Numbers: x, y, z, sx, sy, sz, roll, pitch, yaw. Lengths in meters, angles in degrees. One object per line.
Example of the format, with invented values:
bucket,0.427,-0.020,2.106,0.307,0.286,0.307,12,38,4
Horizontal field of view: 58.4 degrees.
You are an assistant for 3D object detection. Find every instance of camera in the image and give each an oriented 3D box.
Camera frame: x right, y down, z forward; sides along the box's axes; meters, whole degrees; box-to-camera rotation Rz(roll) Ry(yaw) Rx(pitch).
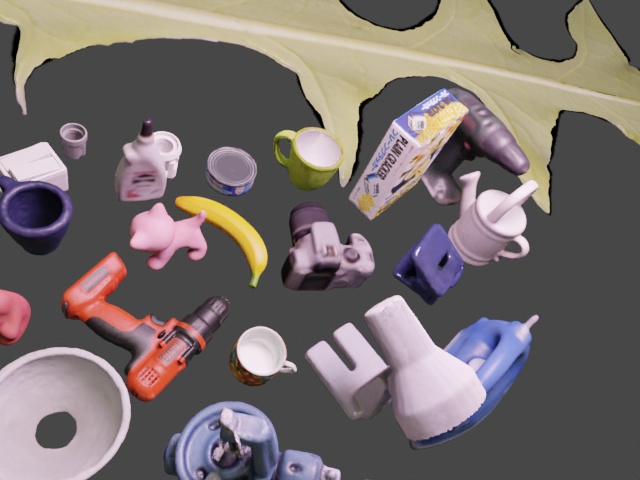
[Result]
camera,0.009,0.003,0.938,0.143,0.100,0.136,1,58,-21

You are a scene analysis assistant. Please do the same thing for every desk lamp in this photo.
desk lamp,0.097,0.179,0.785,0.118,0.213,0.203,-30,73,-34

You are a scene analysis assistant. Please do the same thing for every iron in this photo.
iron,0.239,0.210,0.867,0.118,0.141,0.259,44,53,10

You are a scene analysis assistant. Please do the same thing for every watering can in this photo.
watering can,0.313,-0.046,1.033,0.173,0.194,0.101,35,52,3

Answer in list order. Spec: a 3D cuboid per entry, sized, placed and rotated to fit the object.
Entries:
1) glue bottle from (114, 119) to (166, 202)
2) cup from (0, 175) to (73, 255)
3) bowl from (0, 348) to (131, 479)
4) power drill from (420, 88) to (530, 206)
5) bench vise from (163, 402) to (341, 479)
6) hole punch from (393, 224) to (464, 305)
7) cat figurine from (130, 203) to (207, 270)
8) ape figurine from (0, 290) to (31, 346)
glue bottle,-0.267,-0.121,0.865,0.078,0.173,0.037,-13,64,-28
cup,-0.403,-0.029,0.799,0.117,0.095,0.092,40,53,7
bowl,-0.314,0.218,0.682,0.168,0.074,0.167,11,55,-15
power drill,0.278,-0.162,1.087,0.076,0.208,0.229,-14,64,-28
bench vise,-0.069,0.242,0.672,0.208,0.219,0.121,3,57,-20
hole punch,0.200,0.041,0.995,0.101,0.091,0.109,38,53,6
cat figurine,-0.225,-0.013,0.844,0.128,0.117,0.067,-18,66,-30
ape figurine,-0.405,0.091,0.720,0.076,0.092,0.077,-30,72,-34
